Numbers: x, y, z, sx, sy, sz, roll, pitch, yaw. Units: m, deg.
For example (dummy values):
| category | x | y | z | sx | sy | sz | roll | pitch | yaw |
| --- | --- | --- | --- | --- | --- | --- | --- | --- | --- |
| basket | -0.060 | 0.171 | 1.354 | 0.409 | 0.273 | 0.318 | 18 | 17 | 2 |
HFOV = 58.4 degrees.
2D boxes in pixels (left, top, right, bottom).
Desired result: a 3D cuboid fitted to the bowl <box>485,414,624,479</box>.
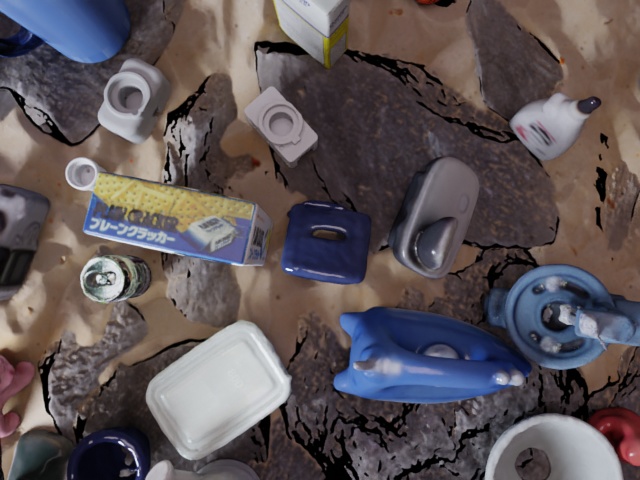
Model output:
| category | x | y | z | sx | sy | sz | roll | pitch | yaw |
| --- | --- | --- | --- | --- | --- | --- | --- | --- | --- |
| bowl | 0.278 | 0.291 | 0.710 | 0.167 | 0.074 | 0.167 | 0 | 88 | -1 |

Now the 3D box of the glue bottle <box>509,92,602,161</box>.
| category | x | y | z | sx | sy | sz | roll | pitch | yaw |
| --- | --- | --- | --- | --- | --- | --- | --- | --- | --- |
| glue bottle | 0.284 | -0.142 | 0.679 | 0.078 | 0.173 | 0.037 | 44 | 88 | 1 |

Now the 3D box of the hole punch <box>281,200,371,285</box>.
| category | x | y | z | sx | sy | sz | roll | pitch | yaw |
| --- | --- | --- | --- | --- | --- | --- | --- | --- | --- |
| hole punch | 0.007 | 0.003 | 0.709 | 0.108 | 0.091 | 0.101 | 8 | 88 | 0 |

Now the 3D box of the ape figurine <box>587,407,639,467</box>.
| category | x | y | z | sx | sy | sz | roll | pitch | yaw |
| --- | --- | --- | --- | --- | --- | --- | --- | --- | --- |
| ape figurine | 0.376 | 0.249 | 0.705 | 0.076 | 0.092 | 0.078 | -35 | 88 | -2 |

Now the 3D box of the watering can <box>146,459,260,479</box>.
| category | x | y | z | sx | sy | sz | roll | pitch | yaw |
| --- | --- | --- | --- | --- | --- | --- | --- | --- | --- |
| watering can | -0.127 | 0.324 | 0.642 | 0.173 | 0.194 | 0.101 | 27 | 88 | 0 |

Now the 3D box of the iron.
| category | x | y | z | sx | sy | sz | roll | pitch | yaw |
| --- | --- | --- | --- | --- | --- | --- | --- | --- | --- |
| iron | 0.149 | 0.149 | 0.680 | 0.258 | 0.141 | 0.119 | 5 | 88 | -1 |

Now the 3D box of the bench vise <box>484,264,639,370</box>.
| category | x | y | z | sx | sy | sz | roll | pitch | yaw |
| --- | --- | --- | --- | --- | --- | --- | --- | --- | --- |
| bench vise | 0.313 | 0.080 | 0.647 | 0.207 | 0.219 | 0.121 | -12 | 88 | -1 |

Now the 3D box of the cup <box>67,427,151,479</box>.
| category | x | y | z | sx | sy | sz | roll | pitch | yaw |
| --- | --- | --- | --- | --- | --- | --- | --- | --- | --- |
| cup | -0.249 | 0.276 | 0.691 | 0.091 | 0.095 | 0.118 | 34 | 88 | 1 |

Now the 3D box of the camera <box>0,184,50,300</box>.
| category | x | y | z | sx | sy | sz | roll | pitch | yaw |
| --- | --- | --- | --- | --- | --- | --- | --- | --- | --- |
| camera | -0.429 | -0.010 | 0.696 | 0.137 | 0.100 | 0.143 | 20 | 87 | 0 |

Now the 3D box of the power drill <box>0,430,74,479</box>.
| category | x | y | z | sx | sy | sz | roll | pitch | yaw |
| --- | --- | --- | --- | --- | --- | --- | --- | --- | --- |
| power drill | -0.355 | 0.287 | 0.632 | 0.075 | 0.208 | 0.230 | 13 | 87 | 0 |

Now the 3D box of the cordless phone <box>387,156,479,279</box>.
| category | x | y | z | sx | sy | sz | roll | pitch | yaw |
| --- | --- | --- | --- | --- | --- | --- | --- | --- | --- |
| cordless phone | 0.147 | -0.029 | 0.666 | 0.094 | 0.185 | 0.148 | 18 | 87 | 0 |

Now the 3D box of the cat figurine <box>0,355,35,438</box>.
| category | x | y | z | sx | sy | sz | roll | pitch | yaw |
| --- | --- | --- | --- | --- | --- | --- | --- | --- | --- |
| cat figurine | -0.403 | 0.181 | 0.681 | 0.067 | 0.117 | 0.128 | 14 | 87 | 0 |
